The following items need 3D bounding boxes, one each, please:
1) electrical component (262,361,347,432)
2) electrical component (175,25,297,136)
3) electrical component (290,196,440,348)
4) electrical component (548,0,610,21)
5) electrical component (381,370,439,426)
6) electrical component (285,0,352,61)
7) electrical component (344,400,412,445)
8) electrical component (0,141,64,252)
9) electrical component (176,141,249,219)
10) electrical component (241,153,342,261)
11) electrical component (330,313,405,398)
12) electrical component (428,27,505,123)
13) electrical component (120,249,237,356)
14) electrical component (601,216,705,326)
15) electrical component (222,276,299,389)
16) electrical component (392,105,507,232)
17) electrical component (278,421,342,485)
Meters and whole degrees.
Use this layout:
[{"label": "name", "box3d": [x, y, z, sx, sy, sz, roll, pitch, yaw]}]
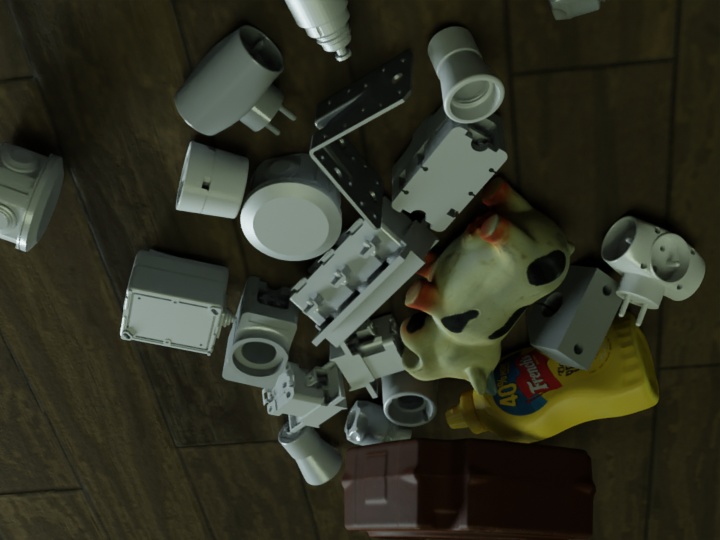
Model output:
[{"label": "electrical component", "box3d": [-0.053, 0.115, 1.008, 0.064, 0.042, 0.081, 18, 138, -35]}, {"label": "electrical component", "box3d": [-0.084, -0.130, 0.803, 0.079, 0.043, 0.077, 36, 124, -26]}, {"label": "electrical component", "box3d": [0.000, 0.000, 0.901, 0.063, 0.078, 0.121, 42, 123, -4]}, {"label": "electrical component", "box3d": [0.158, -0.198, 0.734, 0.062, 0.043, 0.043, -15, 130, 13]}, {"label": "electrical component", "box3d": [0.047, 0.114, 1.013, 0.055, 0.047, 0.055, 1, 132, 1]}, {"label": "electrical component", "box3d": [-0.027, -0.182, 0.756, 0.040, 0.040, 0.078, -17, 129, 16]}, {"label": "electrical component", "box3d": [0.020, 0.154, 1.053, 0.062, 0.043, 0.043, 18, 130, -16]}, {"label": "electrical component", "box3d": [-0.269, -0.059, 0.850, 0.051, 0.080, 0.080, 20, 130, -9]}, {"label": "electrical component", "box3d": [-0.117, -0.070, 0.851, 0.047, 0.055, 0.055, 12, 131, -14]}, {"label": "electrical component", "box3d": [-0.054, -0.051, 0.867, 0.080, 0.051, 0.080, 1, 132, 1]}, {"label": "electrical component", "box3d": [0.010, 0.073, 0.982, 0.064, 0.042, 0.081, -17, 129, 15]}, {"label": "electrical component", "box3d": [0.073, -0.143, 0.771, 0.044, 0.065, 0.044, -11, 142, -8]}, {"label": "electrical component", "box3d": [-0.153, 0.027, 0.933, 0.096, 0.061, 0.061, 12, 131, -9]}, {"label": "electrical component", "box3d": [0.238, 0.007, 0.896, 0.077, 0.079, 0.044, 27, 170, -21]}, {"label": "electrical component", "box3d": [-0.089, 0.060, 0.964, 0.050, 0.055, 0.089, 14, 131, -10]}, {"label": "electrical component", "box3d": [0.067, -0.085, 0.830, 0.050, 0.055, 0.089, 26, 127, -19]}, {"label": "electrical component", "box3d": [-0.053, 0.179, 1.080, 0.044, 0.044, 0.065, -22, 123, 20]}]
